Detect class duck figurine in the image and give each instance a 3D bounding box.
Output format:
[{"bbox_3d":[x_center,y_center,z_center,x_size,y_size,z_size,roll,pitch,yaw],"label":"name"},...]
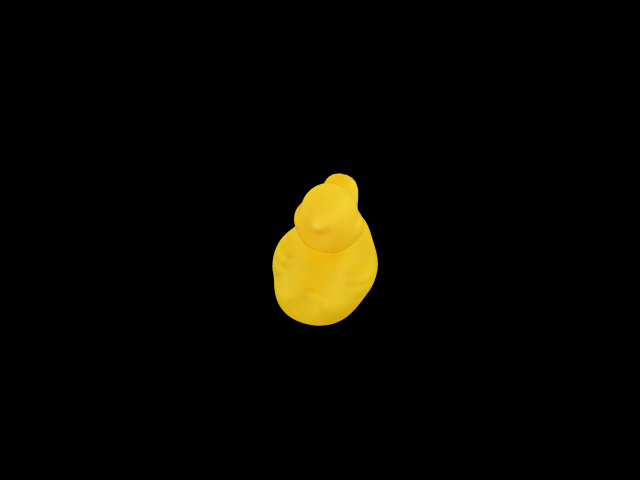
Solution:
[{"bbox_3d":[0.004,0.001,0.400,0.077,0.086,0.104,15,58,10],"label":"duck figurine"}]
